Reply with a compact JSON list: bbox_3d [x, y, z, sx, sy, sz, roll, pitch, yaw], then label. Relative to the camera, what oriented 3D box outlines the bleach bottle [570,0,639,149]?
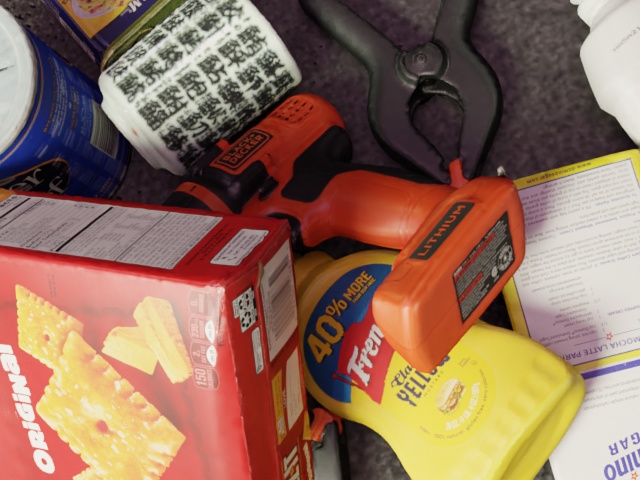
[{"bbox_3d":[0.234,-0.057,0.573,0.102,0.068,0.251,-37,71,-2],"label":"bleach bottle"}]

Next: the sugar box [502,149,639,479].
[{"bbox_3d":[0.152,0.047,0.580,0.093,0.048,0.176,-15,80,11],"label":"sugar box"}]

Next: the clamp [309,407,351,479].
[{"bbox_3d":[-0.051,0.186,0.603,0.165,0.036,0.210,20,88,14],"label":"clamp"}]

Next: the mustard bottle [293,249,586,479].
[{"bbox_3d":[0.041,0.060,0.580,0.192,0.058,0.096,36,92,35],"label":"mustard bottle"}]

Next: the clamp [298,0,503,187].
[{"bbox_3d":[0.069,-0.108,0.630,0.120,0.039,0.171,-27,74,11],"label":"clamp"}]

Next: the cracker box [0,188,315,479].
[{"bbox_3d":[-0.115,0.066,0.520,0.214,0.072,0.164,6,118,22],"label":"cracker box"}]

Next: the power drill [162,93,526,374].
[{"bbox_3d":[-0.004,0.001,0.558,0.188,0.057,0.184,22,56,36],"label":"power drill"}]

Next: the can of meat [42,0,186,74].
[{"bbox_3d":[-0.117,-0.157,0.670,0.102,0.057,0.084,-42,72,2],"label":"can of meat"}]

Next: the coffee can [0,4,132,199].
[{"bbox_3d":[-0.184,-0.070,0.625,0.103,0.140,0.103,-2,80,11],"label":"coffee can"}]
